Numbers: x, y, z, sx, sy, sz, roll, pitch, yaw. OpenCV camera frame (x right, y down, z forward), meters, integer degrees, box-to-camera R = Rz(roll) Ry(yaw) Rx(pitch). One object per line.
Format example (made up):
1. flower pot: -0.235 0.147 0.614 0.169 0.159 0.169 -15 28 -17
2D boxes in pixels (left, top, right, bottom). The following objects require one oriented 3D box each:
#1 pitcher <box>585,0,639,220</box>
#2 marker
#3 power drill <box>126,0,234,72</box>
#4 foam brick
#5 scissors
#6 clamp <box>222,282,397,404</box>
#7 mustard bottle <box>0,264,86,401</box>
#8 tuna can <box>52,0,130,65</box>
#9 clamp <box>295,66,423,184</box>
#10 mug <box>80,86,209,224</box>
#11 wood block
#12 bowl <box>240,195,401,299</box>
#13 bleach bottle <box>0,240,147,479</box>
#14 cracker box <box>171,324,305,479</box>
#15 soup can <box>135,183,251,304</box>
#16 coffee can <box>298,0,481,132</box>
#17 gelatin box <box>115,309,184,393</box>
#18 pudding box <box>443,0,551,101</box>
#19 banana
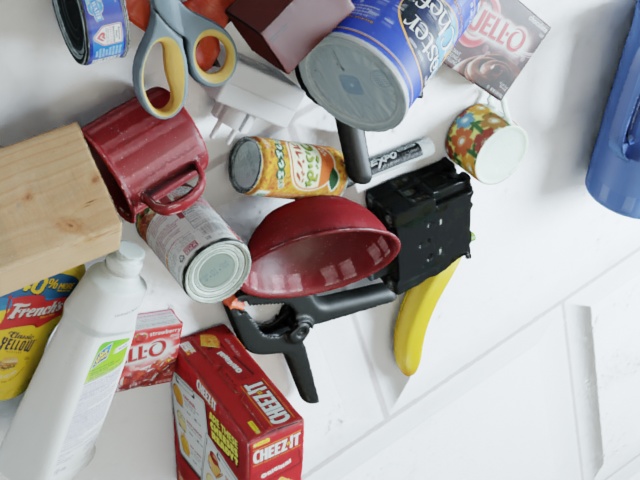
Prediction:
1. pitcher: 0.376 -0.143 1.190 0.149 0.145 0.243 6 125 -7
2. marker: 0.063 -0.076 1.084 0.121 0.020 0.020 -22 133 -22
3. power drill: -0.082 -0.238 0.823 0.188 0.057 0.184 -50 137 6
4. foam brick: -0.024 -0.181 0.837 0.078 0.051 0.053 -45 140 -5
5. scissors: -0.101 -0.185 0.795 0.096 0.016 0.202 -15 128 -31
6. clamp: -0.029 0.097 1.134 0.209 0.036 0.165 17 109 -41
7. mustard bottle: -0.254 0.047 0.911 0.096 0.058 0.192 15 112 -51
8. tuna can: -0.171 -0.173 0.786 0.033 0.086 0.086 -18 131 -22
9. clamp: 0.033 -0.149 0.981 0.120 0.039 0.171 -55 132 -28
10. mug: -0.139 -0.066 0.874 0.081 0.117 0.093 -34 147 -18
11. wood block: -0.264 -0.003 0.811 0.205 0.090 0.091 -23 172 -16
12. bowl: -0.007 0.001 1.021 0.162 0.055 0.162 -12 159 -5
13. bleach bottle: -0.208 0.107 0.948 0.251 0.068 0.102 -63 168 25
14. cracker box: -0.085 0.219 1.093 0.072 0.164 0.214 -19 132 -28
15. soup can: -0.113 0.002 0.951 0.068 0.102 0.068 -20 132 -24
16. coffee can: 0.061 -0.176 0.908 0.140 0.103 0.103 -55 143 -29
17. gelatin box: -0.182 0.109 1.034 0.089 0.030 0.073 -7 125 -33
18. pudding box: 0.163 -0.201 1.049 0.113 0.039 0.090 23 106 -45
19. banana: 0.123 0.080 1.235 0.069 0.037 0.198 5 118 -38
